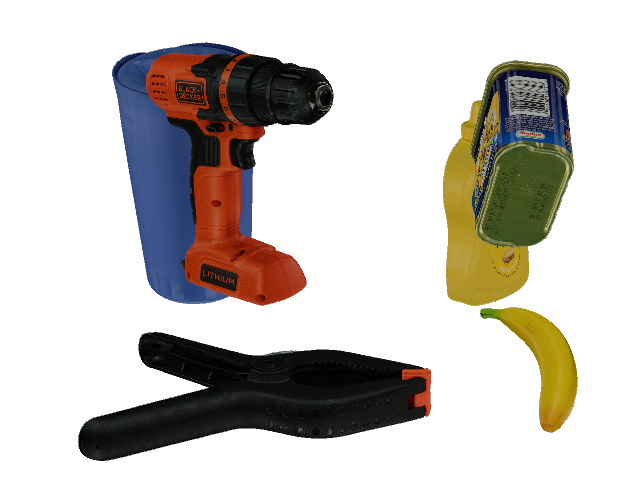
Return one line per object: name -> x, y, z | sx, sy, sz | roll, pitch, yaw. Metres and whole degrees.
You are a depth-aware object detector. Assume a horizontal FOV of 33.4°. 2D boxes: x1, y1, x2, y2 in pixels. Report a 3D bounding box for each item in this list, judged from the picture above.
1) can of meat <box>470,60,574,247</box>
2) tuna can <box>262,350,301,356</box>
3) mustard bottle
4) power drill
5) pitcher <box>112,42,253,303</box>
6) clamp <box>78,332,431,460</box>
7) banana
can of meat -> 0.138, -0.057, 0.735 | 0.057, 0.084, 0.102 | 7, -42, 0
tuna can -> -0.029, 0.147, 1.131 | 0.086, 0.034, 0.086 | 1, 14, 0
mustard bottle -> 0.159, -0.040, 1.029 | 0.096, 0.191, 0.058 | -21, 24, -37
power drill -> -0.056, -0.050, 0.814 | 0.057, 0.188, 0.185 | -19, 24, -40
pitcher -> -0.121, -0.058, 1.039 | 0.145, 0.243, 0.149 | 8, 32, 15
clamp -> -0.037, 0.092, 0.680 | 0.210, 0.036, 0.164 | -2, 16, -3
banana -> 0.235, 0.128, 1.136 | 0.069, 0.037, 0.198 | -25, 34, 3
